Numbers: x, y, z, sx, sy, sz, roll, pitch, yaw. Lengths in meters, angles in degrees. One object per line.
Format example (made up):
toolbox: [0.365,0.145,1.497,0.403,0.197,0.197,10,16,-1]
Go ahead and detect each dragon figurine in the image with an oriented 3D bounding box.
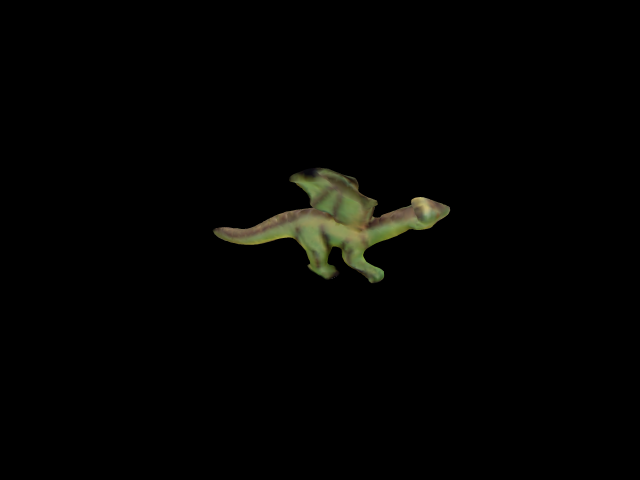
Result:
dragon figurine: [0.003,-0.043,0.850,0.410,0.125,0.237,5,-36,4]
